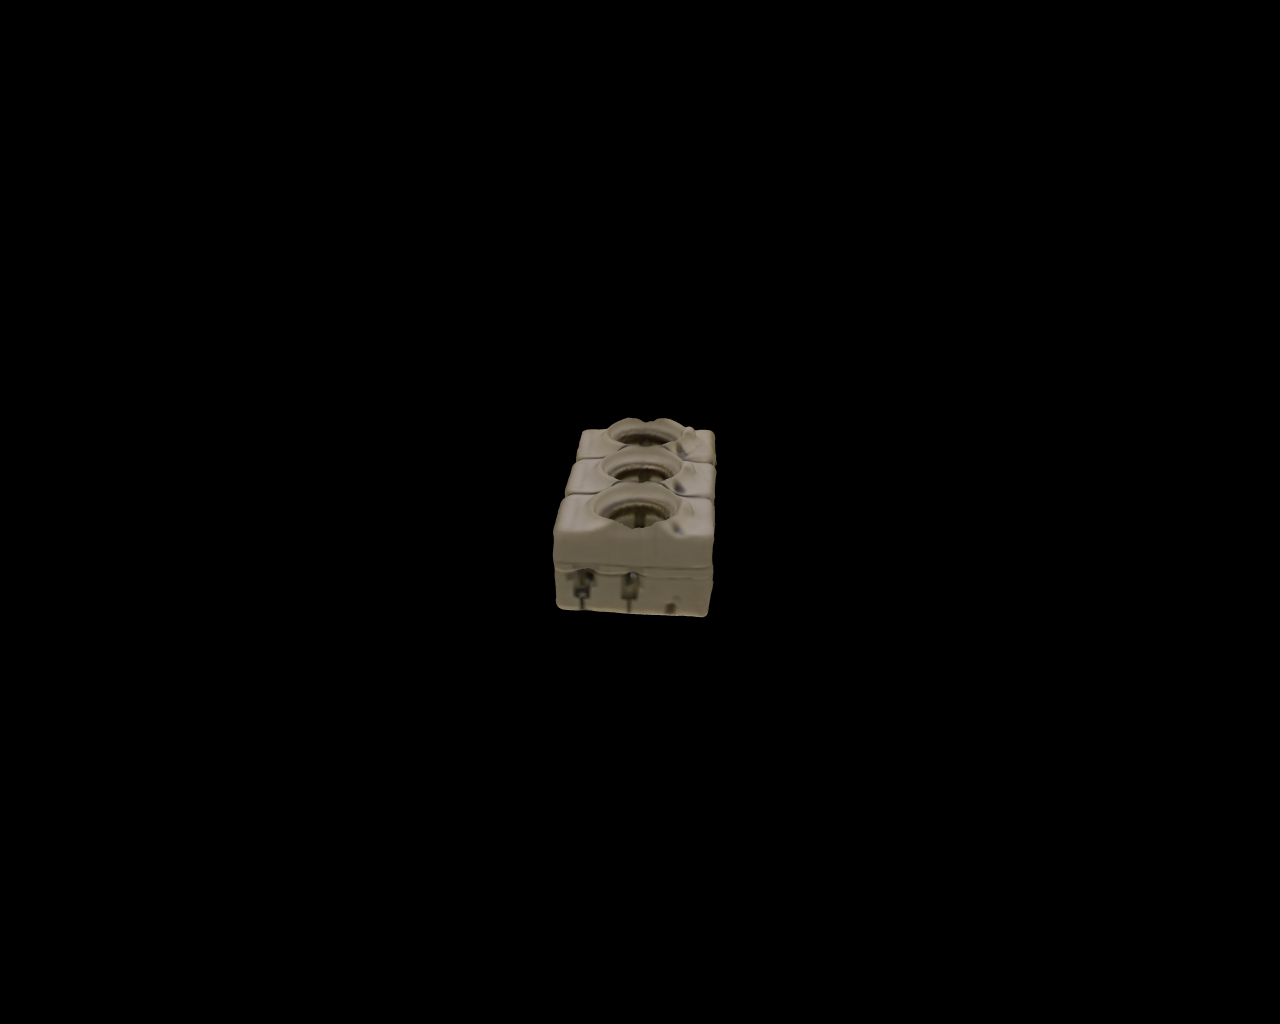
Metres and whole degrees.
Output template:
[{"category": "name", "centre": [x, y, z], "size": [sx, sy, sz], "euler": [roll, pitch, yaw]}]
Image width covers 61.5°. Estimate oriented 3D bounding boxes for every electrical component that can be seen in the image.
[{"category": "electrical component", "centre": [0.001, -0.003, 0.650], "size": [0.089, 0.061, 0.150], "euler": [2, 27, 3]}]
